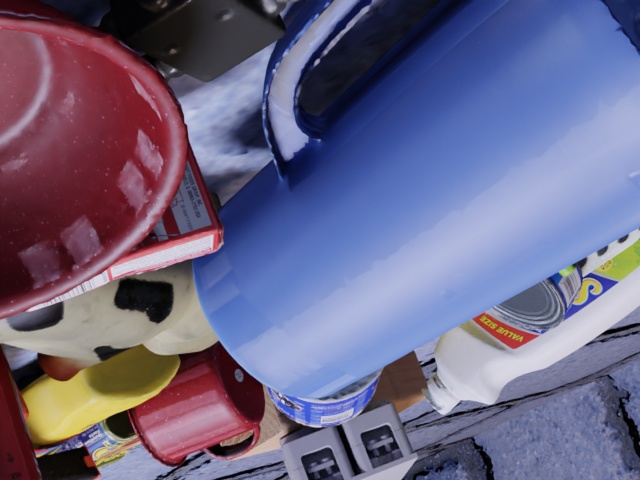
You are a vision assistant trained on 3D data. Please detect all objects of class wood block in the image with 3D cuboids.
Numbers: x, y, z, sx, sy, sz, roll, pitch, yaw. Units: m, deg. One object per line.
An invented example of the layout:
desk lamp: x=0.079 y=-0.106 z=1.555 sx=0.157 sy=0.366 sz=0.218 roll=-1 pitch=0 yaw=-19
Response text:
wood block: x=-0.002 y=0.140 z=1.032 sx=0.205 sy=0.091 sz=0.090 roll=-4 pitch=156 yaw=-45

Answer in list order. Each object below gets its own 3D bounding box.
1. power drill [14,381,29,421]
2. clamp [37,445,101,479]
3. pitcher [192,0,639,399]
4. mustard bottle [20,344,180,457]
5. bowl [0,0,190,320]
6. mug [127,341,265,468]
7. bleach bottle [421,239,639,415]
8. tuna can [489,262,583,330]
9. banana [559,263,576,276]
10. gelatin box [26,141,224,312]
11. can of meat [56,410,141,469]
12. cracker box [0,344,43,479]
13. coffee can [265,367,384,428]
power drill: x=-0.292 y=0.148 z=0.689 sx=0.187 sy=0.057 sz=0.185 roll=-28 pitch=172 yaw=-38
clamp: x=-0.258 y=0.202 z=0.760 sx=0.209 sy=0.036 sz=0.165 roll=-17 pitch=160 yaw=-44
pitcher: x=0.048 y=-0.033 z=0.471 sx=0.243 sy=0.149 sz=0.144 roll=-37 pitch=169 yaw=31
mustard bottle: x=-0.197 y=0.126 z=0.803 sx=0.192 sy=0.058 sz=0.096 roll=-32 pitch=175 yaw=35
bowl: x=-0.129 y=-0.033 z=0.361 sx=0.162 sy=0.055 sz=0.162 roll=-19 pitch=150 yaw=-12
mug: x=-0.092 y=0.134 z=0.864 sx=0.082 sy=0.117 sz=0.093 roll=-24 pitch=-152 yaw=17
bleach bottle: x=0.187 y=0.056 z=0.867 sx=0.251 sy=0.103 sz=0.068 roll=-44 pitch=151 yaw=11
tuna can: x=0.142 y=0.024 z=0.761 sx=0.033 sy=0.086 sz=0.086 roll=-52 pitch=177 yaw=-26
banana: x=0.125 y=-0.072 z=0.537 sx=0.069 sy=0.037 sz=0.198 roll=17 pitch=129 yaw=7
gelatin box: x=-0.094 y=-0.019 z=0.451 sx=0.089 sy=0.073 sz=0.030 roll=-19 pitch=164 yaw=-12
can of meat: x=-0.180 y=0.156 z=0.911 sx=0.084 sy=0.057 sz=0.101 roll=-34 pitch=168 yaw=29
cracker box: x=-0.254 y=0.119 z=0.529 sx=0.213 sy=0.164 sz=0.072 roll=-18 pitch=161 yaw=-14
coffee can: x=0.002 y=0.090 z=0.859 sx=0.102 sy=0.103 sz=0.140 roll=-19 pitch=164 yaw=-7
